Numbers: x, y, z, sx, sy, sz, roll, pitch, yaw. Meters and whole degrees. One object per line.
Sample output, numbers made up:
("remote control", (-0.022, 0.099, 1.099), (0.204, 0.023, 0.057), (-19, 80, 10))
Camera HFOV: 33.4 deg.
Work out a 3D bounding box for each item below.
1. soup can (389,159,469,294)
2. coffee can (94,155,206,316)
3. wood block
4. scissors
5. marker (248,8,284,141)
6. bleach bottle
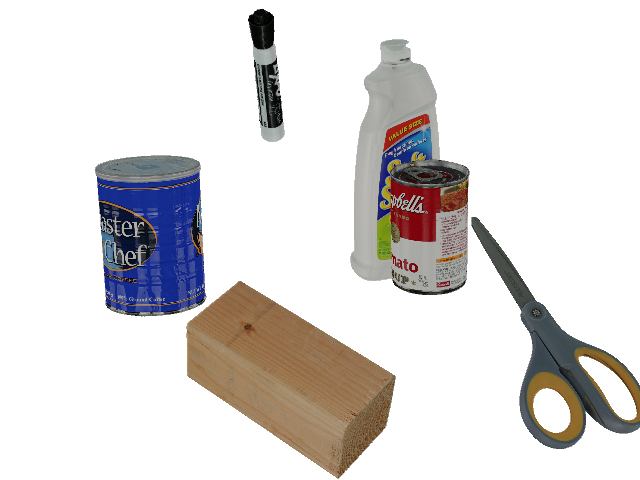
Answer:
("soup can", (0.095, -0.012, 0.927), (0.068, 0.102, 0.068), (-2, 22, 1))
("coffee can", (-0.168, -0.007, 1.065), (0.103, 0.140, 0.103), (-1, 15, 0))
("wood block", (-0.034, 0.142, 1.121), (0.206, 0.090, 0.090), (30, 48, 24))
("scissors", (0.148, 0.071, 0.778), (0.096, 0.202, 0.016), (-33, -27, -22))
("marker", (-0.041, -0.125, 0.815), (0.020, 0.020, 0.121), (0, -41, 4))
("bleach bottle", (0.077, -0.087, 1.141), (0.102, 0.251, 0.068), (-10, 23, -13))
